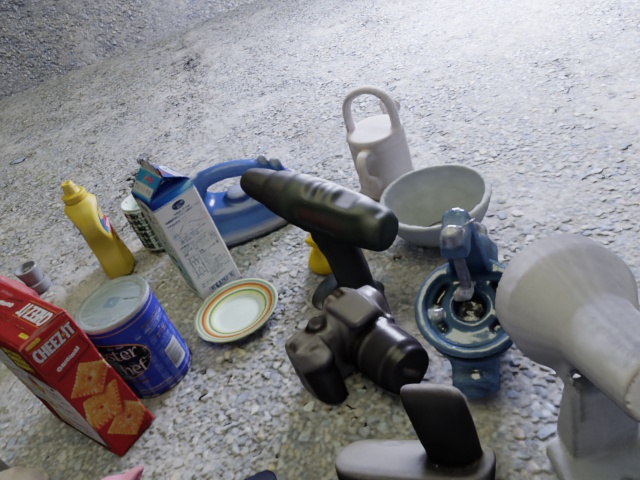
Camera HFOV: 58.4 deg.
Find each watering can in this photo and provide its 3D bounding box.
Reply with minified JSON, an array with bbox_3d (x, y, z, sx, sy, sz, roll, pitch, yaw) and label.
[{"bbox_3d":[0.096,-0.178,0.976,0.100,0.194,0.173,-13,36,11],"label":"watering can"}]

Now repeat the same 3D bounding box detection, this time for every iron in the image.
[{"bbox_3d":[-0.136,-0.088,1.019,0.258,0.142,0.118,-19,35,2],"label":"iron"}]

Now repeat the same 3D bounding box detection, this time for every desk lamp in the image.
[{"bbox_3d":[0.245,0.124,0.488,0.118,0.214,0.203,-19,35,2],"label":"desk lamp"}]

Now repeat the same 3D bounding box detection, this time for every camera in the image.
[{"bbox_3d":[0.048,0.127,0.679,0.143,0.101,0.136,-36,38,-20],"label":"camera"}]

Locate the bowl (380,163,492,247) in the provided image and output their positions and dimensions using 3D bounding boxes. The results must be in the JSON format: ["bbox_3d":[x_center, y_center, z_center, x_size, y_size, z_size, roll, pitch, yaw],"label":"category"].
[{"bbox_3d":[0.176,-0.041,0.859,0.167,0.075,0.167,-13,36,10],"label":"bowl"}]

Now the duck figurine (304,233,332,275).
[{"bbox_3d":[0.013,-0.009,0.889,0.077,0.086,0.105,12,47,37],"label":"duck figurine"}]

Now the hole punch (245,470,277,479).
[{"bbox_3d":[-0.081,0.279,0.553,0.109,0.091,0.100,-28,36,-10],"label":"hole punch"}]

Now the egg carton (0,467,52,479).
[{"bbox_3d":[-0.381,0.329,0.655,0.150,0.069,0.107,-21,35,0],"label":"egg carton"}]

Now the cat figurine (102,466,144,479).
[{"bbox_3d":[-0.227,0.292,0.586,0.128,0.118,0.067,-25,36,-5],"label":"cat figurine"}]

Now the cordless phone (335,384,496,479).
[{"bbox_3d":[0.078,0.182,0.520,0.147,0.185,0.094,-6,38,19],"label":"cordless phone"}]

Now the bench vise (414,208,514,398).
[{"bbox_3d":[0.156,0.037,0.642,0.121,0.220,0.207,-16,36,7],"label":"bench vise"}]

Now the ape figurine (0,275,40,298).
[{"bbox_3d":[-0.553,0.099,1.024,0.076,0.092,0.078,-6,38,20],"label":"ape figurine"}]

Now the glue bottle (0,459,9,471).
[{"bbox_3d":[-0.464,0.258,0.701,0.078,0.173,0.037,-16,36,7],"label":"glue bottle"}]

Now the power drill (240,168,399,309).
[{"bbox_3d":[0.007,0.003,0.771,0.228,0.209,0.076,11,46,36],"label":"power drill"}]
